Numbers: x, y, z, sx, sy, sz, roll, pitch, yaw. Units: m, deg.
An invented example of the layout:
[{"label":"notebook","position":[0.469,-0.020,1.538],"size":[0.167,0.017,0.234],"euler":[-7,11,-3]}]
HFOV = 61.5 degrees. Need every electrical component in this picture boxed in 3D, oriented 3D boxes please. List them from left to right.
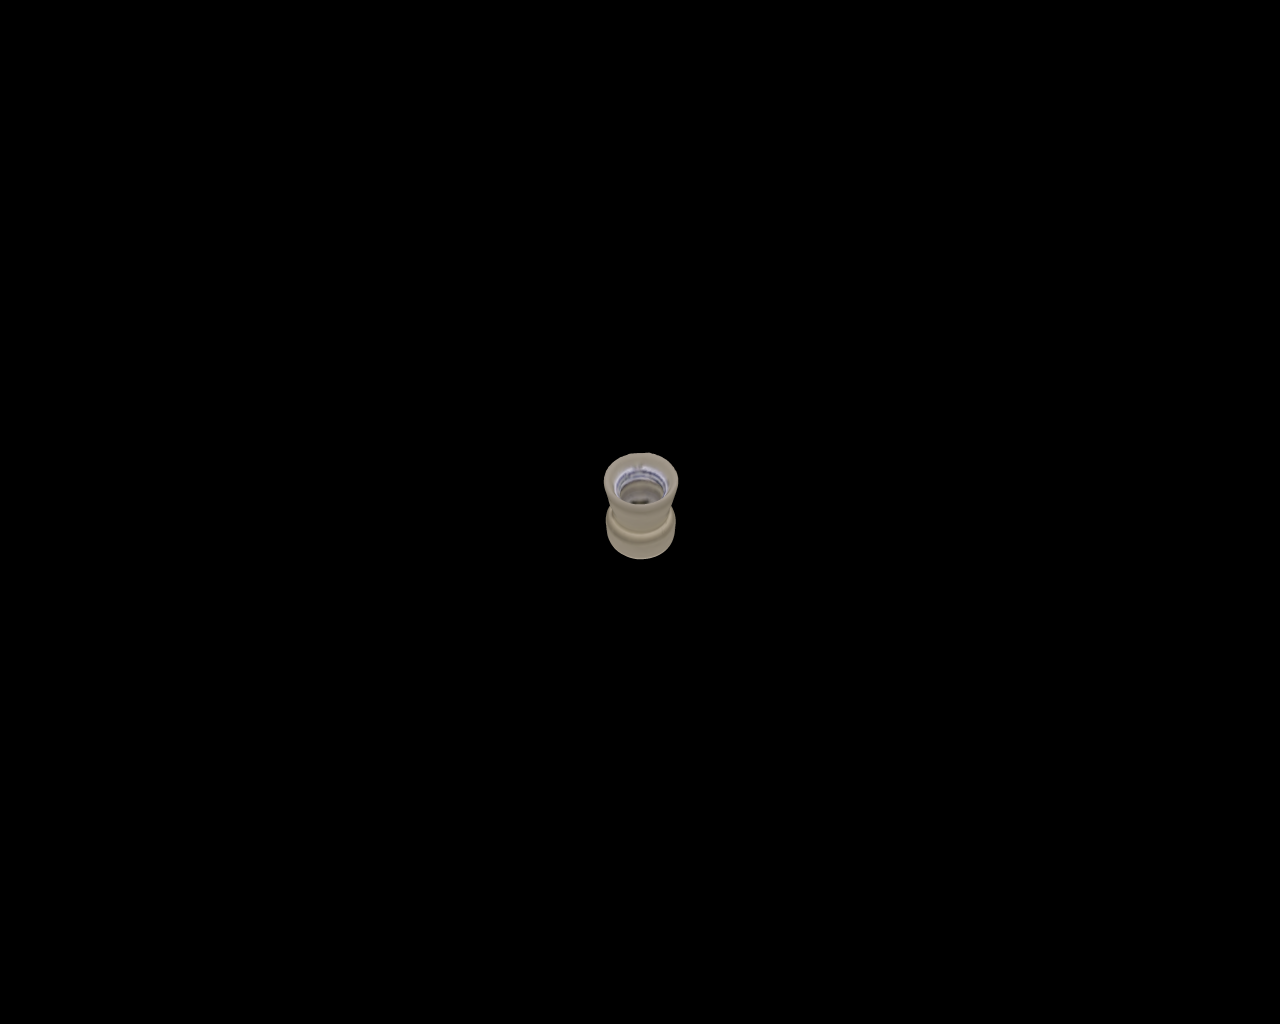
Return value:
[{"label":"electrical component","position":[0.001,-0.003,0.650],"size":[0.045,0.045,0.055],"euler":[0,-40,0]}]
